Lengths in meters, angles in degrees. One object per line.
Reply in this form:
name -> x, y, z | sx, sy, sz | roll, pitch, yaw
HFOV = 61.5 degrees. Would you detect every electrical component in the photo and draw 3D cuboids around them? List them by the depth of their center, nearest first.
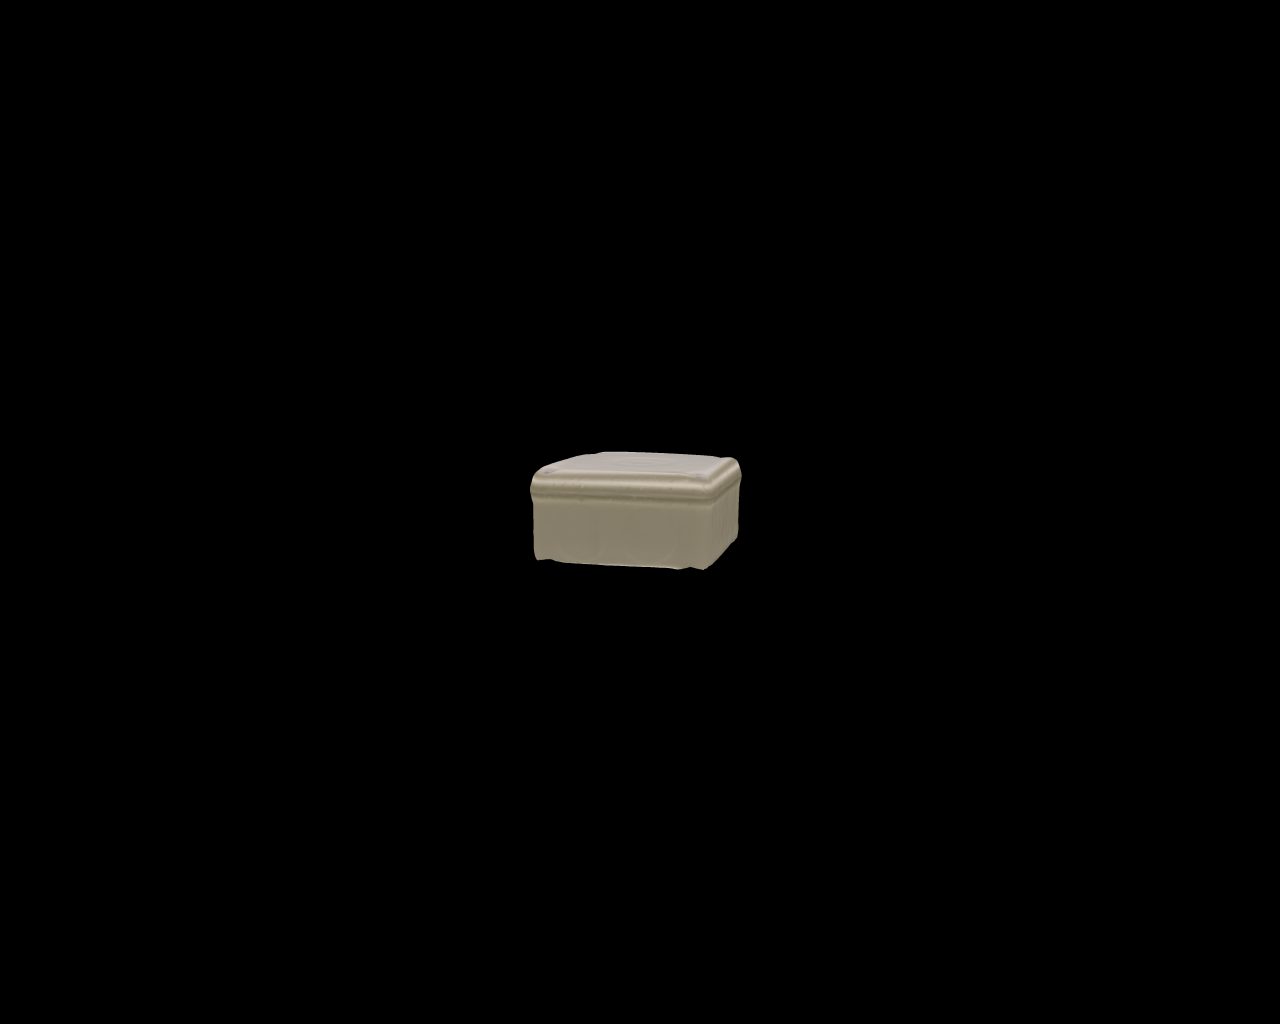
electrical component -> 0.001, -0.003, 0.650 | 0.109, 0.056, 0.109 | 3, 10, 15
